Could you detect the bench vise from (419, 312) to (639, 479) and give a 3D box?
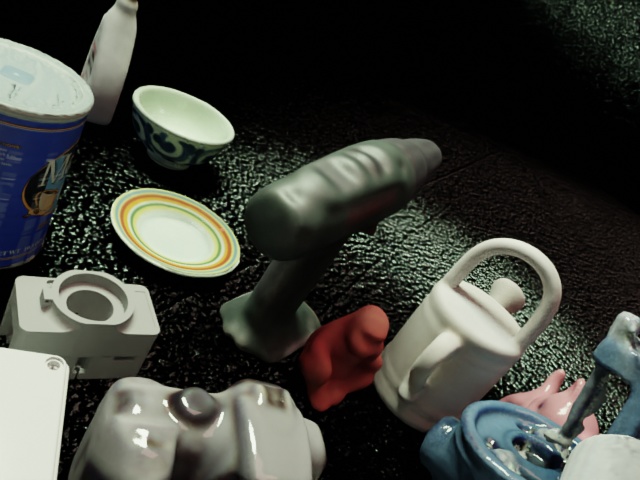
[{"bbox_3d":[0.199,0.172,0.415,0.207,0.219,0.122,42,28,17],"label":"bench vise"}]

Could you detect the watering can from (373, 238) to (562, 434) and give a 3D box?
[{"bbox_3d":[0.141,0.079,0.536,0.101,0.194,0.173,33,27,1],"label":"watering can"}]

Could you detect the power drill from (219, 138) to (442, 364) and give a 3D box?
[{"bbox_3d":[0.005,0.002,0.502,0.075,0.208,0.230,42,28,17],"label":"power drill"}]

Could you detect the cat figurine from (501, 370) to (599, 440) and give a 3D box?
[{"bbox_3d":[0.222,0.173,0.551,0.067,0.117,0.128,35,27,4],"label":"cat figurine"}]

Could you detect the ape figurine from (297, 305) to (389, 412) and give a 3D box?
[{"bbox_3d":[0.026,0.095,0.499,0.078,0.092,0.076,20,29,-23],"label":"ape figurine"}]

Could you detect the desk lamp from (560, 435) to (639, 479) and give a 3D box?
[{"bbox_3d":[0.086,0.195,0.263,0.118,0.213,0.204,38,27,11],"label":"desk lamp"}]

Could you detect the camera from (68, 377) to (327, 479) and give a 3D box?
[{"bbox_3d":[-0.056,0.150,0.311,0.143,0.100,0.136,19,30,-26],"label":"camera"}]

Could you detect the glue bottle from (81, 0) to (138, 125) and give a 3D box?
[{"bbox_3d":[-0.237,-0.222,0.654,0.037,0.173,0.078,9,35,-38],"label":"glue bottle"}]
